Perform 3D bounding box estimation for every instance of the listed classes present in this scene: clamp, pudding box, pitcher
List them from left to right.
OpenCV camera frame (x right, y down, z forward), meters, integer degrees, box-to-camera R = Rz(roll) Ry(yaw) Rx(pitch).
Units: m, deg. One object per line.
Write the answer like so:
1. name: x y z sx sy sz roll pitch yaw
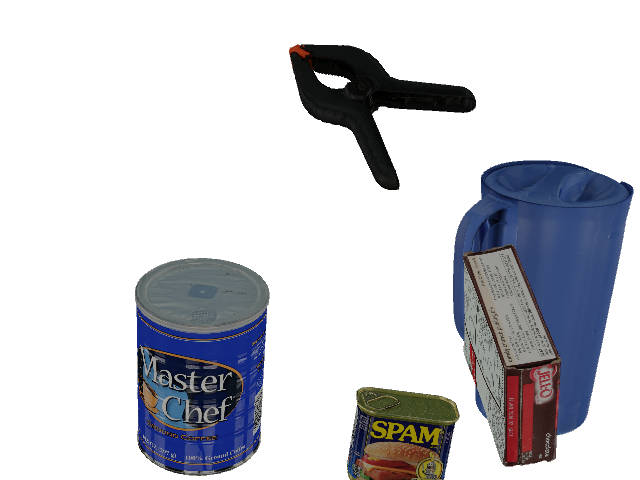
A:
1. clamp: 0.048 -0.128 0.940 0.120 0.172 0.039 -35 -25 -21
2. pudding box: 0.120 0.072 0.680 0.039 0.090 0.113 -9 39 -4
3. pitcher: 0.197 0.056 0.985 0.149 0.243 0.145 6 21 9

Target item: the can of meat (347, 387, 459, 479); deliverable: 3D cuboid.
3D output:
1. can of meat: 0.080 0.200 1.063 0.102 0.084 0.057 8 17 -3

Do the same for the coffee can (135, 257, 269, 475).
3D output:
1. coffee can: -0.095 0.099 0.848 0.103 0.140 0.103 3 28 -2
